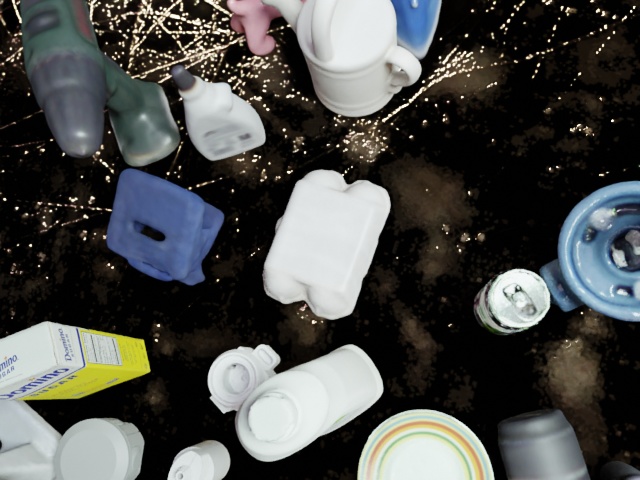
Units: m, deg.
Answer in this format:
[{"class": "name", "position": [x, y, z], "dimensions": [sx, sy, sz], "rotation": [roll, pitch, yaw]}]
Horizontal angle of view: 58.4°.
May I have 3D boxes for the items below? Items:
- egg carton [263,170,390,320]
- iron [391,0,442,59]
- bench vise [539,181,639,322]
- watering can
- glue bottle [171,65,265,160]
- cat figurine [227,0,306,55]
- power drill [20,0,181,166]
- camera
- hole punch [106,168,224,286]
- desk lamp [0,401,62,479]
[{"class": "egg carton", "position": [0.005, 0.002, 0.598], "dimensions": [0.107, 0.069, 0.150], "rotation": [18, 82, 12]}, {"class": "iron", "position": [0.080, -0.344, 0.622], "dimensions": [0.118, 0.141, 0.258], "rotation": [-15, 76, 6]}, {"class": "bench vise", "position": [0.295, -0.019, 0.481], "dimensions": [0.207, 0.220, 0.121], "rotation": [-43, 75, -2]}, {"class": "watering can", "position": [0.020, -0.211, 0.576], "dimensions": [0.172, 0.194, 0.101], "rotation": [9, 80, 11]}, {"class": "glue bottle", "position": [-0.113, -0.134, 0.591], "dimensions": [0.078, 0.173, 0.037], "rotation": [-16, 76, 5]}, {"class": "cat figurine", "position": [-0.054, -0.291, 0.644], "dimensions": [0.128, 0.118, 0.067], "rotation": [-42, 75, -2]}, {"class": "power drill", "position": [-0.226, -0.156, 0.595], "dimensions": [0.075, 0.208, 0.229], "rotation": [-25, 76, 3]}, {"class": "camera", "position": [0.223, 0.220, 0.504], "dimensions": [0.143, 0.101, 0.137], "rotation": [-15, 76, 5]}, {"class": "hole punch", "position": [-0.171, -0.012, 0.617], "dimensions": [0.108, 0.091, 0.101], "rotation": [22, 82, 13]}, {"class": "desk lamp", "position": [-0.334, 0.233, 0.527], "dimensions": [0.203, 0.214, 0.118], "rotation": [35, 85, 14]}]
